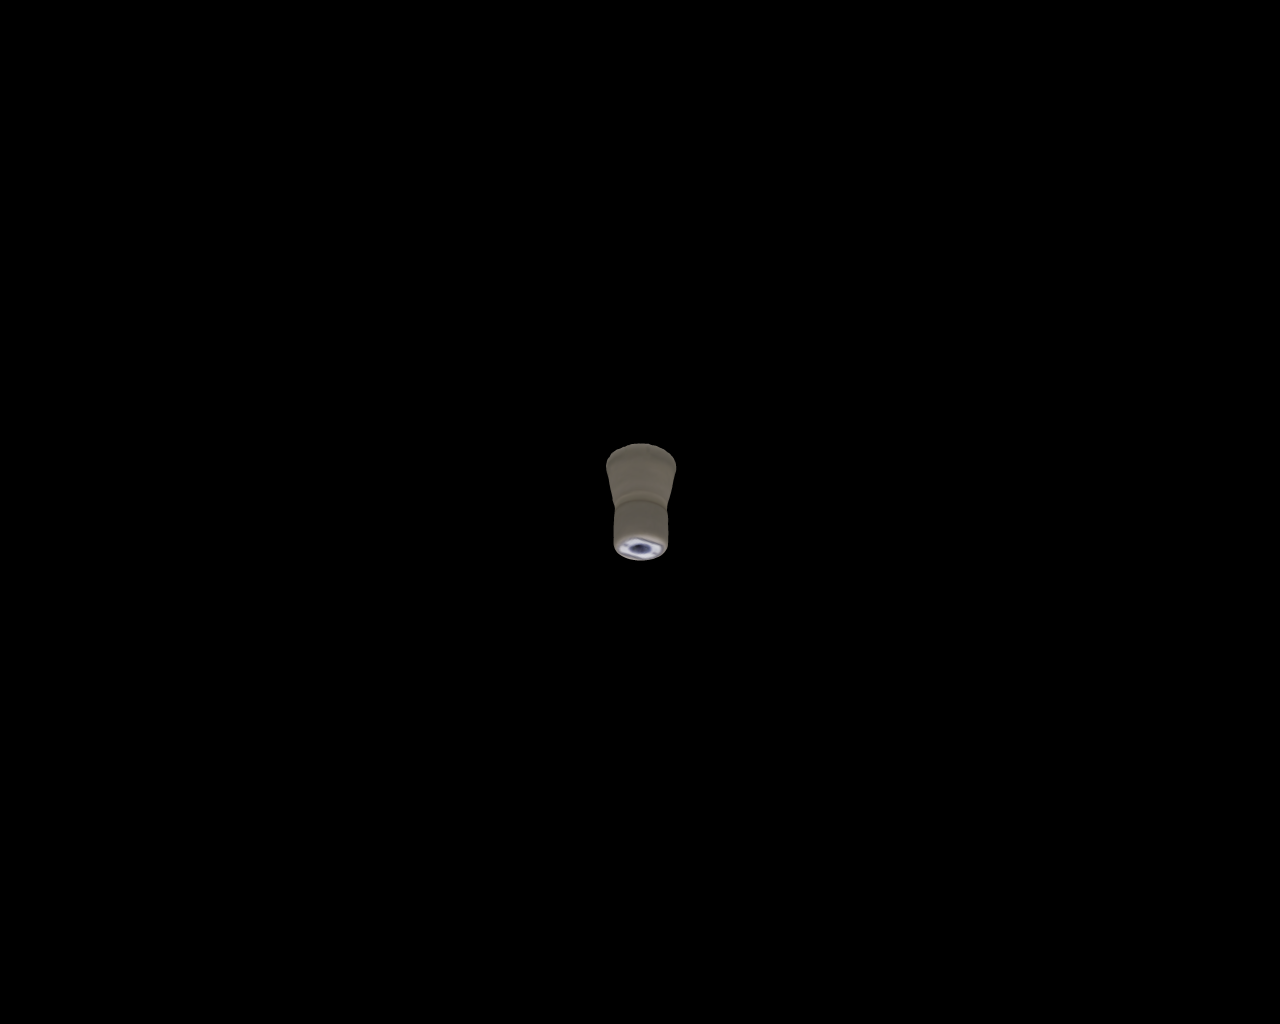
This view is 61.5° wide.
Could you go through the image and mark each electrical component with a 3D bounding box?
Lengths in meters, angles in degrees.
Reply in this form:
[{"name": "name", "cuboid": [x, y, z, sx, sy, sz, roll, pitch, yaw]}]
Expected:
[{"name": "electrical component", "cuboid": [0.001, -0.003, 0.650, 0.044, 0.065, 0.044, 0, -32, 0]}]
